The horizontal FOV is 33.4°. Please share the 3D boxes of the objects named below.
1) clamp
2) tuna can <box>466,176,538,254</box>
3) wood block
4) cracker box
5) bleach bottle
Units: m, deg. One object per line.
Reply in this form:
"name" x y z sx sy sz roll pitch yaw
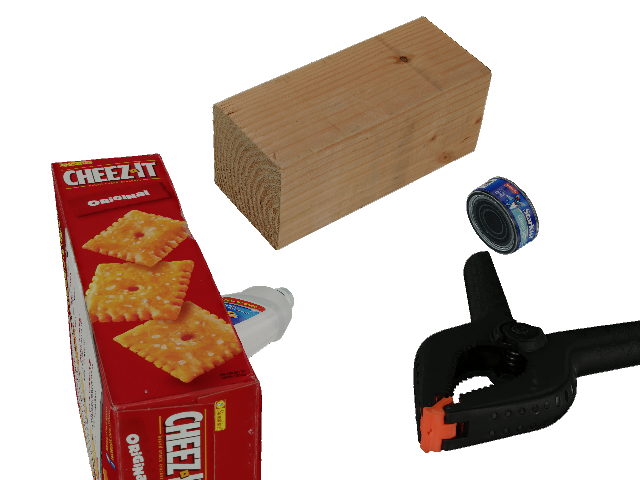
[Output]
"clamp" 0.113 0.064 0.648 0.165 0.036 0.209 22 32 38
"tuna can" 0.206 -0.028 1.219 0.033 0.086 0.086 -31 13 -23
"wood block" 0.025 -0.089 0.849 0.205 0.090 0.091 -27 55 -25
"cracker box" -0.089 0.075 0.561 0.072 0.164 0.214 -8 34 -16
"bleach bottle" -0.116 0.097 1.132 0.103 0.068 0.250 17 24 29
